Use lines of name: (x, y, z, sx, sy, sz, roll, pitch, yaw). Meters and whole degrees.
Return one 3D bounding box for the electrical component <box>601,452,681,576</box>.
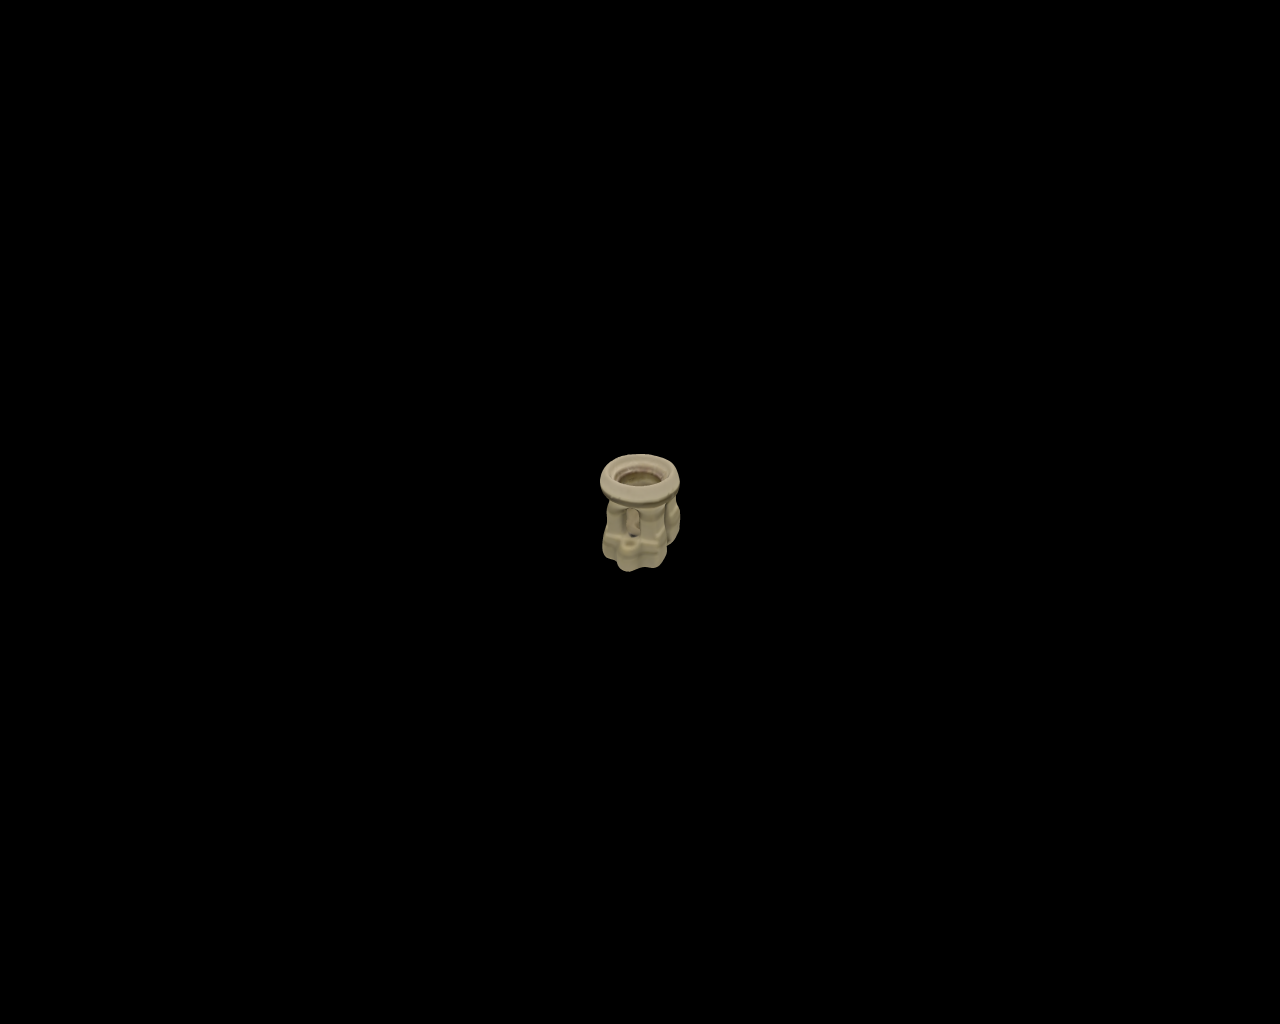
electrical component: (0.001, -0.003, 0.650, 0.048, 0.055, 0.066, 10, 35, 15)
